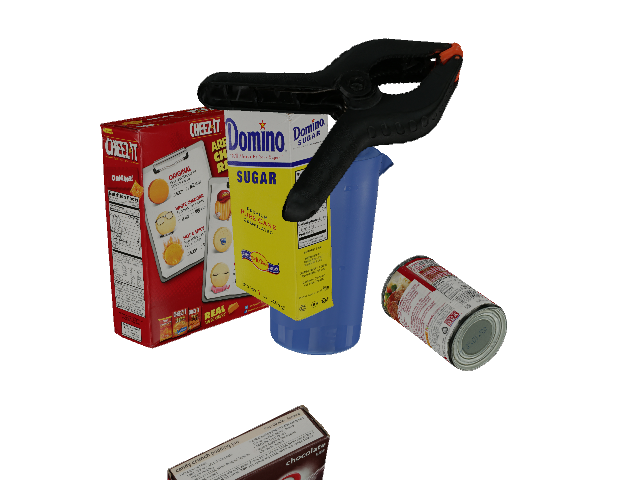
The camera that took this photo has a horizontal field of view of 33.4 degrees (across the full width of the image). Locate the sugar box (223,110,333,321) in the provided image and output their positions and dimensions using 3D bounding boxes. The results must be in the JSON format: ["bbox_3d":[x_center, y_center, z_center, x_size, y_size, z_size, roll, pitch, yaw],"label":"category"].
[{"bbox_3d":[-0.034,-0.033,0.864,0.048,0.176,0.093,-21,29,-33],"label":"sugar box"}]

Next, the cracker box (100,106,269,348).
[{"bbox_3d":[-0.131,-0.020,1.061,0.072,0.214,0.163,13,21,41],"label":"cracker box"}]

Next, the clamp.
[{"bbox_3d":[0.021,-0.076,0.665,0.171,0.120,0.039,-18,-26,-13],"label":"clamp"}]

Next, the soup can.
[{"bbox_3d":[0.113,0.065,0.973,0.068,0.068,0.102,0,25,-37],"label":"soup can"}]

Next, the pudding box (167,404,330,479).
[{"bbox_3d":[-0.051,0.174,0.744,0.113,0.090,0.039,-24,51,-29],"label":"pudding box"}]

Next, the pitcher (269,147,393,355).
[{"bbox_3d":[-0.011,0.004,1.232,0.149,0.243,0.144,11,19,23],"label":"pitcher"}]
